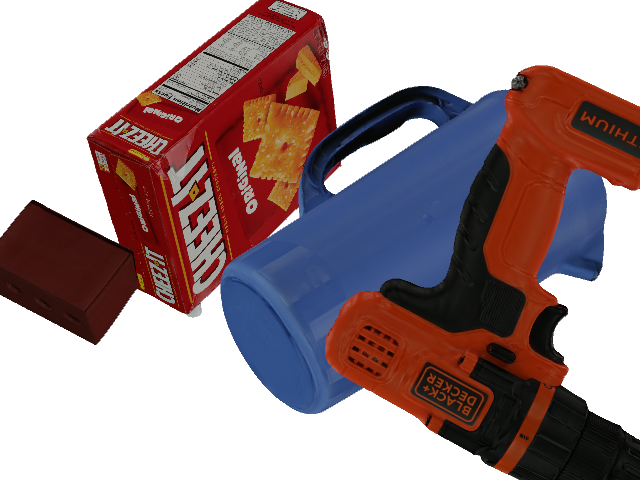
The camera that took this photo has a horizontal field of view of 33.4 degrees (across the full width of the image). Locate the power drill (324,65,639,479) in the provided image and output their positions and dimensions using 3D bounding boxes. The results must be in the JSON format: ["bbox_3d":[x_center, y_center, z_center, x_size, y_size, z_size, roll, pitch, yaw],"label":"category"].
[{"bbox_3d":[0.118,0.025,0.517,0.184,0.188,0.057,28,7,5],"label":"power drill"}]

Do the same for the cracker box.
[{"bbox_3d":[-0.073,-0.070,0.861,0.072,0.164,0.213,24,53,28],"label":"cracker box"}]

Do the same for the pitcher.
[{"bbox_3d":[0.053,0.000,0.701,0.242,0.145,0.149,-30,24,-25],"label":"pitcher"}]

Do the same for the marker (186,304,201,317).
[{"bbox_3d":[-0.147,0.032,1.198,0.020,0.121,0.020,-1,32,0],"label":"marker"}]

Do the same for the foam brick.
[{"bbox_3d":[-0.164,0.021,0.682,0.078,0.051,0.053,26,-29,11],"label":"foam brick"}]
